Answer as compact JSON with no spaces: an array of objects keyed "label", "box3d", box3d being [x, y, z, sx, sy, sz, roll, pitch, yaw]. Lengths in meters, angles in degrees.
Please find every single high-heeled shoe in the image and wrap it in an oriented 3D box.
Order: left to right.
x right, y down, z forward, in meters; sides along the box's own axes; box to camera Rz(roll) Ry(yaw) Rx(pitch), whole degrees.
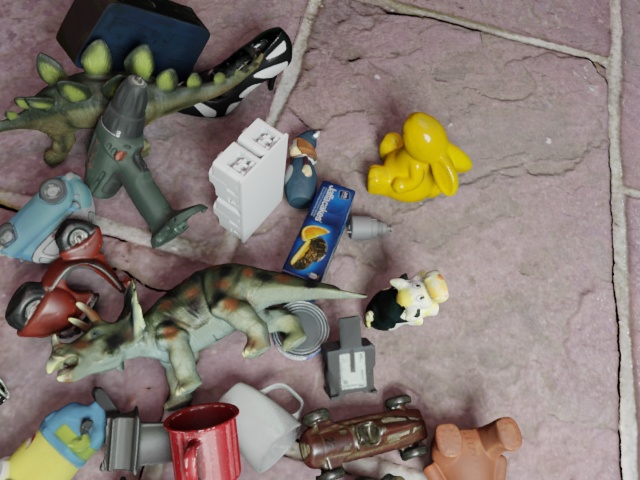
[{"label":"high-heeled shoe","box3d":[-0.168,-0.299,0.951,0.249,0.145,0.086,-16,66,-16]}]

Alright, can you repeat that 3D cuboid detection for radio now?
[{"label":"radio","box3d":[-0.305,-0.345,0.908,0.073,0.131,0.229,52,30,15]}]

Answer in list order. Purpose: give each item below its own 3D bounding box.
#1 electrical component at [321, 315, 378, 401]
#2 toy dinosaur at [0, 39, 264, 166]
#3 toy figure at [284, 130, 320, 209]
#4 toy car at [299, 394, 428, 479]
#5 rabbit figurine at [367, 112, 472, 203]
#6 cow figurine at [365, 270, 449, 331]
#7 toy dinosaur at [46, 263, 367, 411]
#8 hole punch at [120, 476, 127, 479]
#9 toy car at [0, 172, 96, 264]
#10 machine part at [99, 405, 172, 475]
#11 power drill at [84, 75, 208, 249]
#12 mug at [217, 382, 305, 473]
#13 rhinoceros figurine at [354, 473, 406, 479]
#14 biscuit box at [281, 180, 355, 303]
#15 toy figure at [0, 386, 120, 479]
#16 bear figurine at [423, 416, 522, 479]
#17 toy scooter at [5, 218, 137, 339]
[{"label":"electrical component","box3d":[0.039,0.165,0.772,0.075,0.048,0.119,-9,96,-11]},{"label":"toy dinosaur","box3d":[-0.322,-0.220,0.865,0.472,0.198,0.105,-14,70,-11]},{"label":"toy figure","box3d":[-0.029,-0.129,0.926,0.057,0.064,0.154,29,52,-41]},{"label":"toy car","box3d":[0.067,0.265,0.731,0.202,0.053,0.089,-1,60,-27]},{"label":"rabbit figurine","box3d":[0.165,-0.133,0.896,0.162,0.173,0.122,32,61,14]},{"label":"cow figurine","box3d":[0.119,0.089,0.782,0.098,0.167,0.068,-14,71,-15]},{"label":"toy dinosaur","box3d":[-0.154,0.101,0.753,0.405,0.131,0.192,-25,73,-13]},{"label":"hole punch","box3d":[-0.200,0.367,0.662,0.116,0.092,0.142,-12,65,24]},{"label":"toy car","box3d":[-0.398,-0.019,0.812,0.103,0.109,0.161,41,74,-6]},{"label":"machine part","box3d":[-0.212,0.261,0.706,0.139,0.039,0.084,7,76,-22]},{"label":"power drill","box3d":[-0.268,-0.101,0.815,0.207,0.232,0.086,48,39,-4]},{"label":"mug","box3d":[-0.082,0.238,0.734,0.107,0.080,0.109,37,70,21]},{"label":"rhinoceros figurine","box3d":[0.079,0.388,0.665,0.073,0.112,0.190,11,45,-33]},{"label":"biscuit box","box3d":[-0.002,-0.003,0.854,0.063,0.059,0.203,19,52,4]},{"label":"toy figure","box3d":[-0.337,0.273,0.685,0.089,0.082,0.180,41,64,15]},{"label":"bear figurine","box3d":[0.204,0.343,0.692,0.120,0.131,0.196,-1,58,-6]},{"label":"toy scooter","box3d":[-0.349,0.071,0.778,0.135,0.075,0.184,38,77,-36]}]
